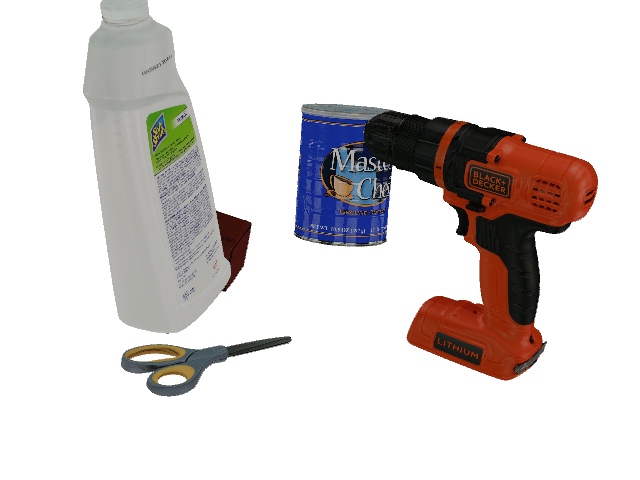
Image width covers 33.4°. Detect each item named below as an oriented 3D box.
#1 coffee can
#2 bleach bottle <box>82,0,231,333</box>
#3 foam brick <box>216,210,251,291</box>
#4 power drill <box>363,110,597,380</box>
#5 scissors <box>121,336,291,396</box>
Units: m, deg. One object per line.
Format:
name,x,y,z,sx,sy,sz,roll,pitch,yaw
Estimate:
coffee can,0.026,-0.072,1.149,0.103,0.140,0.103,4,11,-1
bleach bottle,-0.119,-0.061,0.765,0.068,0.251,0.102,9,34,19
foam brick,-0.112,0.003,1.001,0.078,0.051,0.053,20,35,8
power drill,0.109,0.001,0.810,0.185,0.188,0.057,21,36,32
scissors,-0.114,0.135,1.162,0.201,0.016,0.096,-1,27,-20
